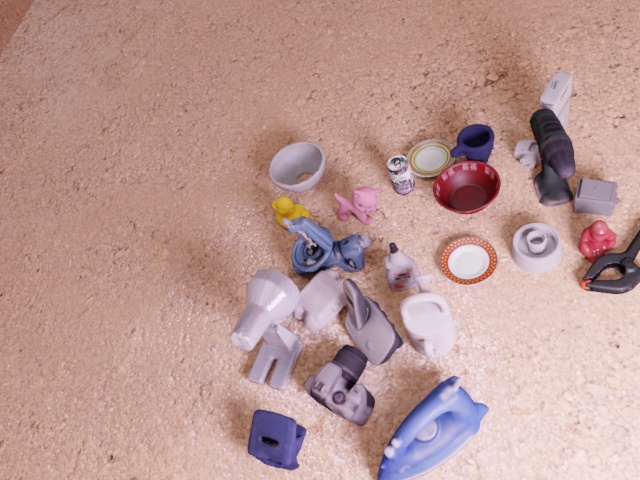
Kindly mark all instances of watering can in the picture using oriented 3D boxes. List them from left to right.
[{"bbox_3d":[0.217,0.153,1.184,0.101,0.194,0.172,-27,51,2],"label":"watering can"}]

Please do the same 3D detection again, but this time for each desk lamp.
[{"bbox_3d":[-0.114,0.197,1.269,0.117,0.214,0.203,8,60,26],"label":"desk lamp"}]

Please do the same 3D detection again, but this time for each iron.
[{"bbox_3d":[0.192,0.361,1.082,0.258,0.142,0.118,-40,52,-9],"label":"iron"}]

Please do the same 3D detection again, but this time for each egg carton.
[{"bbox_3d":[0.008,0.142,1.353,0.107,0.070,0.150,33,73,35],"label":"egg carton"}]

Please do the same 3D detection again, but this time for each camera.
[{"bbox_3d":[0.053,0.295,1.208,0.142,0.101,0.137,23,67,32],"label":"camera"}]

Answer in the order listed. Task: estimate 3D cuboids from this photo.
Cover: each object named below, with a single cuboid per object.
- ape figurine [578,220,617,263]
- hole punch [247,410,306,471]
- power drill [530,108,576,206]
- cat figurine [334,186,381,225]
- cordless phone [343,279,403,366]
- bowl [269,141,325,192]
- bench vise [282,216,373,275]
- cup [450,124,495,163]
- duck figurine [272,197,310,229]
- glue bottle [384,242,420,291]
[{"bbox_3d":[0.589,-0.007,1.217,0.077,0.092,0.076,-8,54,16],"label":"ape figurine"},{"bbox_3d":[-0.093,0.415,1.187,0.108,0.091,0.101,7,60,25],"label":"hole punch"},{"bbox_3d":[0.525,-0.174,1.284,0.075,0.209,0.229,-13,53,13],"label":"power drill"},{"bbox_3d":[0.095,-0.100,1.457,0.127,0.118,0.067,8,60,26],"label":"cat figurine"},{"bbox_3d":[0.099,0.171,1.223,0.094,0.185,0.147,-37,52,-6],"label":"cordless phone"},{"bbox_3d":[-0.054,-0.193,1.607,0.167,0.075,0.167,-10,54,14],"label":"bowl"},{"bbox_3d":[0.009,-0.004,1.358,0.207,0.220,0.121,-24,51,4],"label":"bench vise"},{"bbox_3d":[0.385,-0.223,1.445,0.118,0.095,0.091,-31,51,-2],"label":"cup"},{"bbox_3d":[-0.082,-0.080,1.532,0.104,0.086,0.077,12,62,28],"label":"duck figurine"},{"bbox_3d":[0.177,0.056,1.281,0.078,0.173,0.037,-17,52,10],"label":"glue bottle"}]
